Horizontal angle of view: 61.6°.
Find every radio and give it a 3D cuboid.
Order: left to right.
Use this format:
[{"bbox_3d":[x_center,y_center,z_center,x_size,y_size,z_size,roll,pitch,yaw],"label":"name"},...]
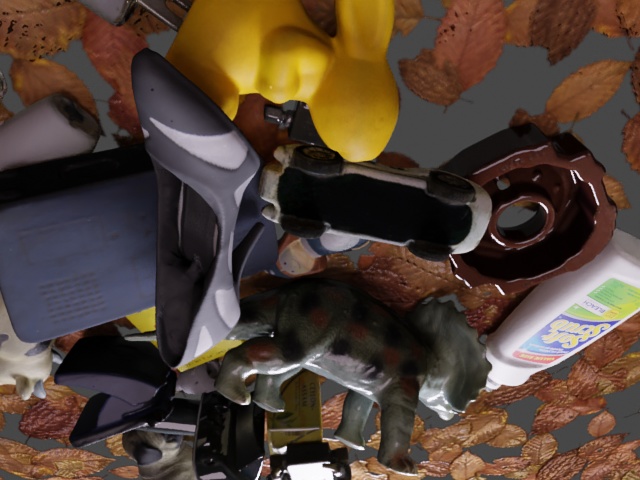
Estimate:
[{"bbox_3d":[-0.155,-0.011,0.464,0.230,0.073,0.130,-18,127,-23],"label":"radio"}]

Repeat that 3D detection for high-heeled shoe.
[{"bbox_3d":[-0.105,-0.001,0.376,0.086,0.145,0.248,27,161,25],"label":"high-heeled shoe"}]

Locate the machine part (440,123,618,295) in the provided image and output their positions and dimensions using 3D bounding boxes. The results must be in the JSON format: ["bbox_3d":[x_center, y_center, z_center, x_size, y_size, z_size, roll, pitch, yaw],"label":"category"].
[{"bbox_3d":[0.195,-0.028,0.533,0.179,0.056,0.179,-1,126,-1],"label":"machine part"}]

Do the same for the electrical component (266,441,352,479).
[{"bbox_3d":[-0.015,0.271,0.630,0.102,0.045,0.078,-2,125,-1],"label":"electrical component"}]

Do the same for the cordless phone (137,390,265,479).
[{"bbox_3d":[-0.159,0.241,0.658,0.184,0.147,0.088,7,120,-9],"label":"cordless phone"}]

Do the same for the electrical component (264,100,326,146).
[{"bbox_3d":[-0.001,-0.117,0.478,0.094,0.021,0.063,11,125,-10],"label":"electrical component"}]

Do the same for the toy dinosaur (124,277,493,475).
[{"bbox_3d":[0.020,0.113,0.579,0.405,0.192,0.131,28,162,-12],"label":"toy dinosaur"}]

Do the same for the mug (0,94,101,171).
[{"bbox_3d":[-0.237,-0.066,0.470,0.107,0.081,0.109,-41,115,15],"label":"mug"}]

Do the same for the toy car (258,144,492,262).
[{"bbox_3d":[0.048,-0.032,0.464,0.202,0.056,0.073,11,116,-7],"label":"toy car"}]

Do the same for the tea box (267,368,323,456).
[{"bbox_3d":[-0.030,0.258,0.708,0.068,0.098,0.169,-3,128,0],"label":"tea box"}]

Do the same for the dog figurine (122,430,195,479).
[{"bbox_3d":[-0.201,0.335,0.717,0.121,0.172,0.190,-29,131,5],"label":"dog figurine"}]

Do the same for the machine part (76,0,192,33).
[{"bbox_3d":[-0.190,-0.225,0.355,0.243,0.079,0.079,32,119,-22],"label":"machine part"}]

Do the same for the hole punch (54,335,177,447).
[{"bbox_3d":[-0.228,0.156,0.609,0.116,0.142,0.092,-15,101,-8],"label":"hole punch"}]

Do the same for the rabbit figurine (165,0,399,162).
[{"bbox_3d":[-0.009,-0.136,0.408,0.173,0.122,0.162,35,98,-9],"label":"rabbit figurine"}]

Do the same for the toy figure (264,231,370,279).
[{"bbox_3d":[-0.002,-0.003,0.543,0.154,0.058,0.064,-33,83,22],"label":"toy figure"}]

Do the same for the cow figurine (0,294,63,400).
[{"bbox_3d":[-0.319,0.093,0.583,0.127,0.085,0.195,38,112,-24],"label":"cow figurine"}]
